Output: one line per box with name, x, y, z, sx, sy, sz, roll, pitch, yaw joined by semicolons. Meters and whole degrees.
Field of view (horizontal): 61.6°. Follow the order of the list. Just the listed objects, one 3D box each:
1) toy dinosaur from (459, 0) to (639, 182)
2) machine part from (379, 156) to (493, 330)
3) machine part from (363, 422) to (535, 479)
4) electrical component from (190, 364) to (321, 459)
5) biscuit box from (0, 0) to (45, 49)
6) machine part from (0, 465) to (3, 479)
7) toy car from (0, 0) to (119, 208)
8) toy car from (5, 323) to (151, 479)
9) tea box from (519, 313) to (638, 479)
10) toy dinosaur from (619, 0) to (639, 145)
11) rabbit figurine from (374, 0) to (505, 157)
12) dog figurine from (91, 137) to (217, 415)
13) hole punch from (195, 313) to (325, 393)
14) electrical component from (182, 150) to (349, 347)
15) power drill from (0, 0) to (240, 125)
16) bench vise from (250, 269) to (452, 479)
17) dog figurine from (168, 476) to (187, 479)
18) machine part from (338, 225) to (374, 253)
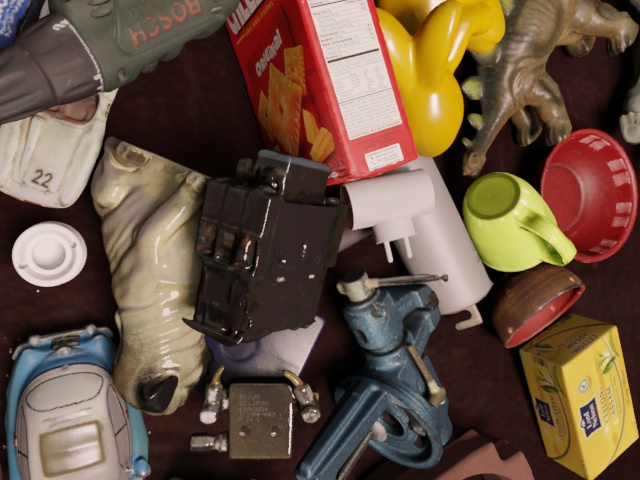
toy dinosaur;0.260;-0.274;0.615;0.198;0.105;0.471;35;79;-19
machine part;0.114;-0.010;0.570;0.079;0.079;0.243;-32;101;-19
machine part;0.143;0.321;0.583;0.201;0.087;0.200;-26;101;-22
electrical component;-0.051;0.138;0.430;0.102;0.045;0.078;7;86;-3
biscuit box;-0.240;-0.235;0.427;0.059;0.063;0.202;18;83;-21
machine part;-0.322;0.183;0.379;0.179;0.056;0.179;1;84;-6
toy car;-0.206;-0.126;0.445;0.073;0.056;0.201;18;84;-22
toy car;-0.192;0.154;0.430;0.109;0.103;0.161;-6;95;-24
tea box;0.315;0.187;0.651;0.098;0.068;0.169;-29;111;-21
toy dinosaur;0.457;-0.236;0.693;0.192;0.131;0.404;-15;111;-47
rabbit figurine;0.103;-0.166;0.492;0.122;0.162;0.173;3;85;19
dog figurine;-0.147;0.026;0.443;0.121;0.173;0.190;21;94;-51
hole punch;-0.067;0.094;0.492;0.116;0.092;0.142;28;84;-17
electrical component;-0.035;0.003;0.398;0.115;0.058;0.134;-4;109;-61
power drill;-0.179;-0.211;0.378;0.232;0.086;0.207;-30;105;-28
bench vise;0.048;0.153;0.509;0.240;0.129;0.223;-44;129;-37
dog figurine;-0.108;0.324;0.432;0.108;0.192;0.219;35;62;-26
machine part;-0.001;-0.002;0.523;0.139;0.084;0.039;-24;132;-27
